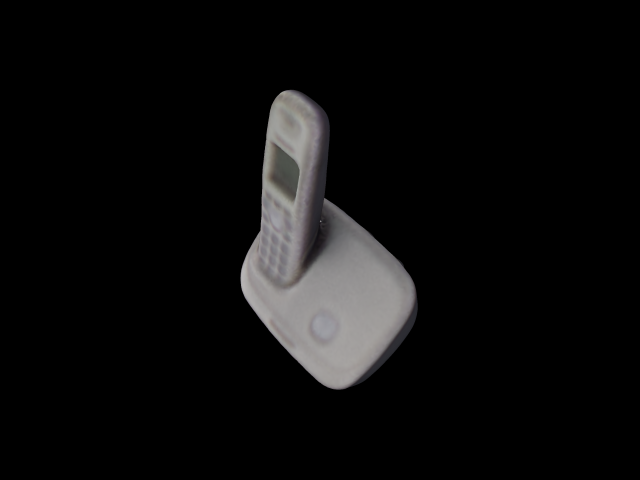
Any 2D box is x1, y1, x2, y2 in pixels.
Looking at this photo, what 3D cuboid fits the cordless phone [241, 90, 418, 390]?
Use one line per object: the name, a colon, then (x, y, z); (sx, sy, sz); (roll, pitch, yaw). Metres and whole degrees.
cordless phone: (0.004, 0.001, 0.400); (0.094, 0.185, 0.147); (-32, 54, -26)
